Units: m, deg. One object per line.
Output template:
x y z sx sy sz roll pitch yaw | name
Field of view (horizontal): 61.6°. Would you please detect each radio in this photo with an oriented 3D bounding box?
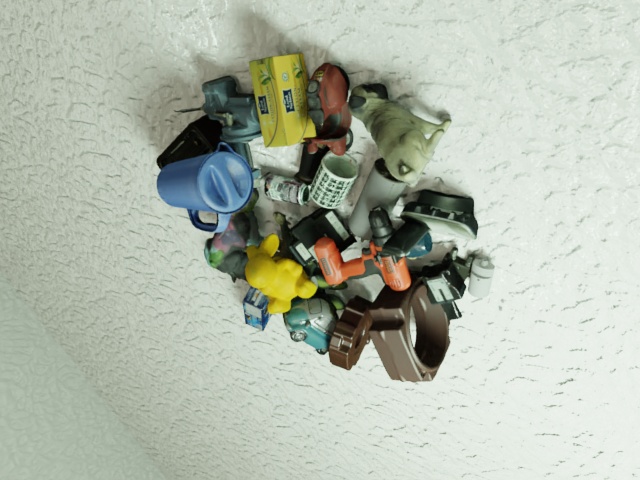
-0.305 -0.203 1.328 0.230 0.073 0.131 -27 103 45 | radio

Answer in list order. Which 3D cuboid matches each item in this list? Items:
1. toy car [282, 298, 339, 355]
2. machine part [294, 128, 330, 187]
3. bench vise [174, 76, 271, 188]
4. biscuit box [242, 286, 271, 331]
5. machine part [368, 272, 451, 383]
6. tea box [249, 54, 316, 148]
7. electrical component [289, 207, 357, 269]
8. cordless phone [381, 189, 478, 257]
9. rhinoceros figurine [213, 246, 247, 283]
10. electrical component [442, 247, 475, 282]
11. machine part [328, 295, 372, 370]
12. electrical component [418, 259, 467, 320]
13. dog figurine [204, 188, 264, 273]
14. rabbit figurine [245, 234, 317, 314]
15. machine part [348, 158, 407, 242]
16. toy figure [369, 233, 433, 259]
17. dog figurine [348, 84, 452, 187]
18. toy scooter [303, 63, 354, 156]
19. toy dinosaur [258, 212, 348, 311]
-0.008 0.193 1.269 0.161 0.109 0.103 38 113 -27 | toy car
-0.020 -0.182 1.158 0.084 0.039 0.138 21 130 12 | machine part
-0.183 -0.232 1.186 0.224 0.129 0.240 9 122 35 | bench vise
-0.170 0.187 1.476 0.059 0.063 0.202 23 155 6 | biscuit box
0.199 0.185 1.148 0.087 0.201 0.201 -11 113 39 | machine part
-0.072 -0.275 1.061 0.068 0.098 0.169 4 113 35 | tea box
-0.002 -0.004 1.211 0.115 0.134 0.058 55 179 -6 | electrical component
0.207 -0.014 1.006 0.147 0.184 0.088 15 125 28 | cordless phone
-0.213 0.074 1.473 0.190 0.073 0.112 24 146 15 | rhinoceros figurine
0.285 0.058 1.118 0.063 0.021 0.093 26 133 18 | electrical component
0.079 0.223 1.285 0.056 0.179 0.179 19 131 21 | machine part
0.263 0.104 1.113 0.075 0.048 0.119 -22 108 38 | electrical component
-0.218 -0.041 1.318 0.109 0.191 0.219 31 151 23 | dog figurine
-0.102 0.068 1.182 0.122 0.173 0.162 -26 69 21 | rabbit figurine
0.119 -0.081 1.099 0.079 0.079 0.243 34 135 11 | machine part
0.164 0.008 1.150 0.155 0.057 0.064 -5 77 40 | toy figure
0.116 -0.192 0.958 0.191 0.172 0.121 29 124 6 | dog figurine
0.009 -0.235 1.025 0.075 0.135 0.183 10 125 34 | toy scooter
-0.035 0.126 1.354 0.199 0.105 0.470 8 130 29 | toy dinosaur
